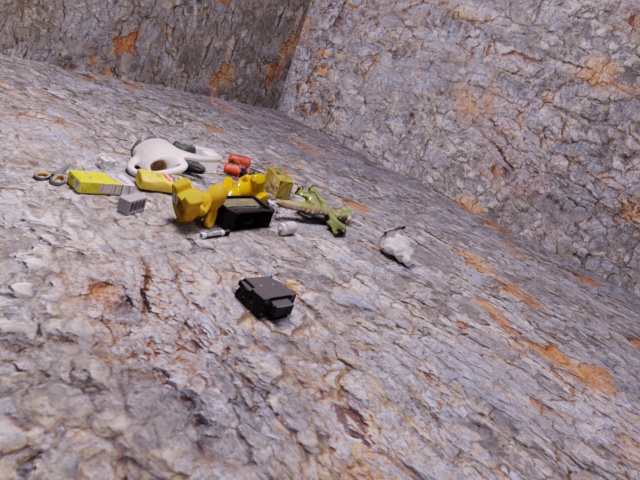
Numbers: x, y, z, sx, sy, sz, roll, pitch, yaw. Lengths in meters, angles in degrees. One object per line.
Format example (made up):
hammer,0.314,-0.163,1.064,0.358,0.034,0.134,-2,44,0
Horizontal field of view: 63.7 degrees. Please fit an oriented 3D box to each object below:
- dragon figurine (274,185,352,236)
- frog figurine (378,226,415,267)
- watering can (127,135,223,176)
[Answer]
dragon figurine,0.006,-0.102,2.030,0.245,0.120,0.413,36,25,19
frog figurine,0.302,0.038,1.980,0.137,0.121,0.161,6,58,-57
watering can,-0.566,-0.313,1.952,0.350,0.101,0.228,-18,45,-33
